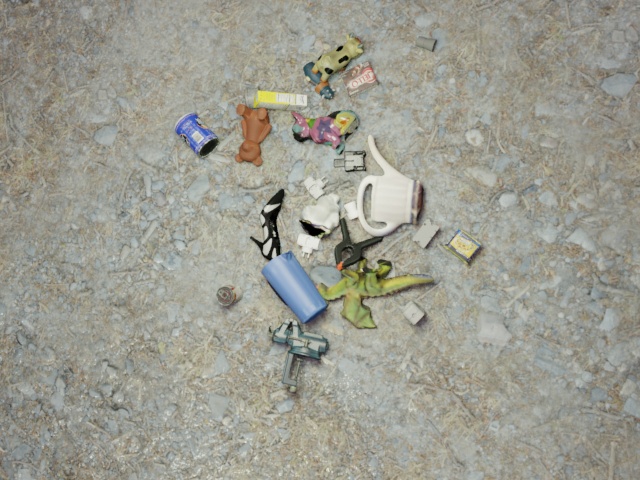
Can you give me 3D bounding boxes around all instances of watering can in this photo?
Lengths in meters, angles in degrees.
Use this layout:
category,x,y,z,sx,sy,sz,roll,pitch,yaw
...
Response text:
category,x,y,z,sx,sy,sz,roll,pitch,yaw
watering can,0.242,-0.181,1.763,0.224,0.104,0.346,6,95,10

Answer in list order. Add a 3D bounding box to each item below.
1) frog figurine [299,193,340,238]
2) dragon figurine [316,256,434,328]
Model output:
category,x,y,z,sx,sy,sz,roll,pitch,yaw
frog figurine,0.006,-0.092,1.829,0.138,0.120,0.163,12,56,19
dragon figurine,0.170,0.194,1.790,0.411,0.124,0.239,12,109,13
